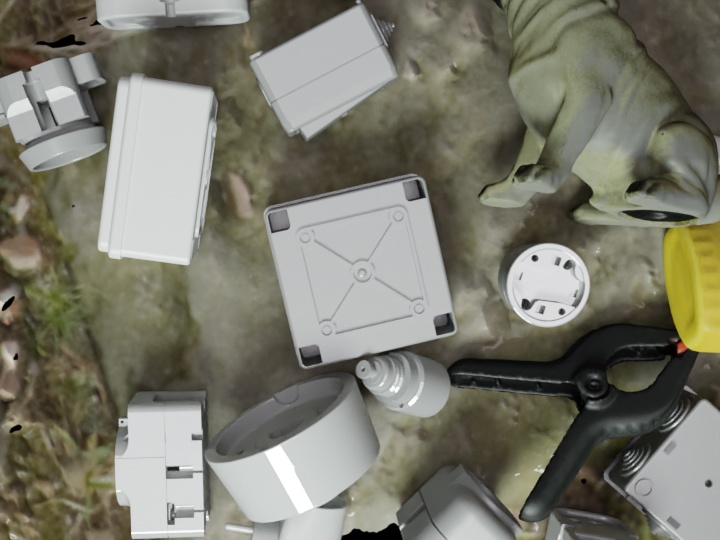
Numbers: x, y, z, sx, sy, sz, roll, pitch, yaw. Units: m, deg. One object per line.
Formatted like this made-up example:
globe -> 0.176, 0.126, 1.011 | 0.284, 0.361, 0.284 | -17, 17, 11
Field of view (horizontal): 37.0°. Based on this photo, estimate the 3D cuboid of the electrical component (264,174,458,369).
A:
electrical component -> 0.000, 0.000, 0.712 | 0.109, 0.056, 0.108 | -13, 95, -2

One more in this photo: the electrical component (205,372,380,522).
electrical component -> -0.039, 0.119, 0.696 | 0.108, 0.108, 0.060 | -27, 101, -1

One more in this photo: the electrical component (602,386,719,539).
electrical component -> 0.232, 0.142, 0.741 | 0.100, 0.048, 0.099 | 41, 90, -3

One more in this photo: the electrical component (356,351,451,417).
electrical component -> 0.026, 0.073, 0.712 | 0.078, 0.040, 0.040 | 22, 94, -47

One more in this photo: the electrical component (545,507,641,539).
electrical component -> 0.156, 0.203, 0.717 | 0.054, 0.095, 0.059 | 10, 94, -4

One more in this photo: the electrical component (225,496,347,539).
electrical component -> -0.054, 0.188, 0.729 | 0.079, 0.044, 0.077 | 10, 94, -4

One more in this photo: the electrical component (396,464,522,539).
electrical component -> 0.065, 0.169, 0.709 | 0.059, 0.095, 0.053 | -45, 95, 1

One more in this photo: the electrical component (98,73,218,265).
electrical component -> -0.123, -0.062, 0.674 | 0.056, 0.109, 0.108 | 8, 94, -6

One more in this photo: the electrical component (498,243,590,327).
electrical component -> 0.122, 0.008, 0.724 | 0.055, 0.047, 0.055 | 0, 94, -4

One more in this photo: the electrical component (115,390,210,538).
electrical component -> -0.131, 0.129, 0.717 | 0.056, 0.050, 0.089 | -1, 95, -3

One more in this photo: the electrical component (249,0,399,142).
electrical component -> -0.016, -0.128, 0.698 | 0.096, 0.061, 0.061 | -28, 95, -1

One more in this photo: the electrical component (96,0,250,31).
electrical component -> -0.121, -0.190, 0.692 | 0.095, 0.053, 0.059 | -4, 95, -3

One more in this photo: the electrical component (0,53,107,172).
electrical component -> -0.198, -0.099, 0.693 | 0.078, 0.058, 0.057 | -20, 92, -2

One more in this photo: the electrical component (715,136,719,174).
electrical component -> 0.250, -0.071, 0.729 | 0.065, 0.044, 0.044 | 14, 93, 1
